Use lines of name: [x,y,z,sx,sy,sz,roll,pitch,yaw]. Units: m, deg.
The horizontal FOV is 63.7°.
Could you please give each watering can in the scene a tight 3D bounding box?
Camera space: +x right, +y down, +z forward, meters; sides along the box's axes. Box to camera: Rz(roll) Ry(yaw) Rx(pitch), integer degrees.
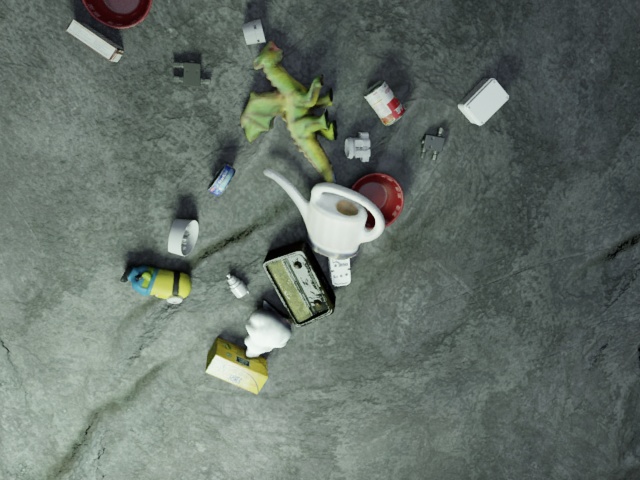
watering can: [0.004,-0.070,1.381,0.349,0.106,0.219,21,134,14]

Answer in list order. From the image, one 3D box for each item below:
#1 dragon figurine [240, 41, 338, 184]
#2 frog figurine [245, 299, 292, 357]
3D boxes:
dragon figurine: [-0.084,-0.305,1.339,0.242,0.124,0.405,-2,107,10]
frog figurine: [-0.160,0.270,1.465,0.135,0.124,0.160,40,86,-37]
